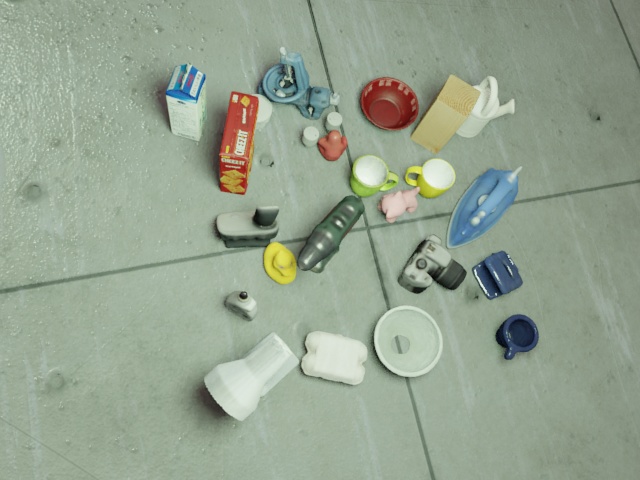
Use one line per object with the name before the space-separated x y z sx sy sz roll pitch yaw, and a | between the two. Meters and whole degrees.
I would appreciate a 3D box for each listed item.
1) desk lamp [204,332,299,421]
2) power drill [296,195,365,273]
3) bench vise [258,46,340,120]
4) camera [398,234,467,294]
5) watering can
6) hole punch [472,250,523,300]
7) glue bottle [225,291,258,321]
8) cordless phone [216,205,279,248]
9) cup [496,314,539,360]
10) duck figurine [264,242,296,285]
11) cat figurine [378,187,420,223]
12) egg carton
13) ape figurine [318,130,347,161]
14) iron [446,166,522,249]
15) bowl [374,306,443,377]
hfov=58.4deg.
desk lamp | -0.138 0.278 1.216 0.203 0.213 0.118 -40 83 -19
power drill | 0.012 0.005 1.331 0.075 0.208 0.230 37 70 3
bench vise | -0.047 -0.406 1.441 0.207 0.219 0.121 0 73 -11
camera | 0.288 0.074 1.419 0.137 0.100 0.143 35 70 2
watering can | 0.434 -0.364 1.533 0.173 0.194 0.101 -15 76 -14
hole punch | 0.459 0.083 1.454 0.101 0.091 0.108 -25 79 -17
glue bottle | -0.171 0.138 1.274 0.078 0.173 0.037 32 70 1
cordless phone | -0.164 -0.049 1.327 0.148 0.185 0.094 -7 74 -12
cup | 0.468 0.246 1.403 0.091 0.095 0.118 31 70 0
duck figurine | -0.092 0.049 1.363 0.078 0.086 0.104 -22 78 -16
cat figurine | 0.200 -0.096 1.446 0.128 0.117 0.067 -31 80 -18
egg carton | 0.034 0.272 1.326 0.150 0.069 0.107 13 71 -7
ape figurine | 0.035 -0.252 1.477 0.078 0.092 0.076 12 71 -6
iron | 0.426 -0.087 1.473 0.118 0.141 0.259 40 70 4
bowl | 0.201 0.244 1.364 0.167 0.074 0.167 3 72 -10
